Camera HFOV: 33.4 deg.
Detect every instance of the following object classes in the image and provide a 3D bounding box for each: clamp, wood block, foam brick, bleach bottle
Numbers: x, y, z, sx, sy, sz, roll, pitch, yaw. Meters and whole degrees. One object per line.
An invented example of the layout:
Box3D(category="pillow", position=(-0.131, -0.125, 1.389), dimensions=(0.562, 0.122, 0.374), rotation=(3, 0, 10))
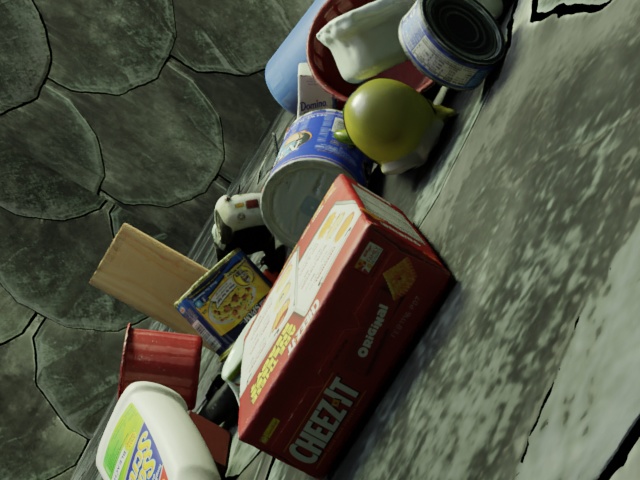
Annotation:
Box3D(category="clamp", position=(-0.055, 0.022, 1.354), dimensions=(0.120, 0.039, 0.171), rotation=(-56, 13, 1))
Box3D(category="wood block", position=(-0.185, 0.067, 1.383), dimensions=(0.090, 0.206, 0.091), rotation=(-60, 8, -4))
Box3D(category="clamp", position=(-0.106, 0.173, 1.131), dimensions=(0.210, 0.036, 0.164), rotation=(-49, 10, 52))
Box3D(category="foam brick", position=(-0.123, 0.214, 1.050), dimensions=(0.053, 0.051, 0.078), rotation=(-56, 9, 14))
Box3D(category="bleach bottle", position=(-0.122, 0.205, 0.894), dimensions=(0.102, 0.068, 0.251), rotation=(-65, 26, 0))

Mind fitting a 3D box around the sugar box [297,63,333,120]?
Box3D(category="sugar box", position=(-0.006, -0.112, 1.241), dimensions=(0.093, 0.048, 0.176), rotation=(-90, 4, -71))

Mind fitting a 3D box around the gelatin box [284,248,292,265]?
Box3D(category="gelatin box", position=(-0.008, 0.002, 1.179), dimensions=(0.073, 0.030, 0.089), rotation=(-56, 9, 20))

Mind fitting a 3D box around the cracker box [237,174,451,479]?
Box3D(category="cracker box", position=(0.010, 0.052, 0.767), dimensions=(0.164, 0.072, 0.214), rotation=(-59, 9, 8))

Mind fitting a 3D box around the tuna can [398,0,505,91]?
Box3D(category="tuna can", position=(0.109, -0.166, 0.877), dimensions=(0.034, 0.086, 0.086), rotation=(-49, 14, 46))

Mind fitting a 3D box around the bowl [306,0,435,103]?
Box3D(category="bowl", position=(0.069, -0.197, 1.114), dimensions=(0.162, 0.162, 0.055), rotation=(-62, -23, -14))

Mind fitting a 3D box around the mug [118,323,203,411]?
Box3D(category="mug", position=(-0.171, 0.149, 1.149), dimensions=(0.093, 0.081, 0.117), rotation=(-92, 10, -54))

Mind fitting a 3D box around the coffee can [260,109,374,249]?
Box3D(category="coffee can", position=(0.001, -0.063, 1.097), dimensions=(0.103, 0.102, 0.140), rotation=(-55, 9, 27))

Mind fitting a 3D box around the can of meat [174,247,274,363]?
Box3D(category="can of meat", position=(-0.098, 0.070, 1.180), dimensions=(0.102, 0.084, 0.057), rotation=(-42, -2, -22))

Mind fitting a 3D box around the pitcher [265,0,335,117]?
Box3D(category="pitcher", position=(0.040, -0.249, 1.325), dimensions=(0.243, 0.145, 0.149), rotation=(-43, 8, 38))

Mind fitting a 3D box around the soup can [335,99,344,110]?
Box3D(category="soup can", position=(0.068, -0.175, 1.205), dimensions=(0.102, 0.068, 0.068), rotation=(-46, 16, 55))

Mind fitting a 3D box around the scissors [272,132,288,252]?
Box3D(category="scissors", position=(-0.043, -0.059, 1.239), dimensions=(0.096, 0.016, 0.202), rotation=(-96, 0, -55))

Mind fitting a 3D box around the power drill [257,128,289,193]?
Box3D(category="power drill", position=(-0.029, -0.098, 1.437), dimensions=(0.185, 0.057, 0.187), rotation=(-31, 25, 34))
